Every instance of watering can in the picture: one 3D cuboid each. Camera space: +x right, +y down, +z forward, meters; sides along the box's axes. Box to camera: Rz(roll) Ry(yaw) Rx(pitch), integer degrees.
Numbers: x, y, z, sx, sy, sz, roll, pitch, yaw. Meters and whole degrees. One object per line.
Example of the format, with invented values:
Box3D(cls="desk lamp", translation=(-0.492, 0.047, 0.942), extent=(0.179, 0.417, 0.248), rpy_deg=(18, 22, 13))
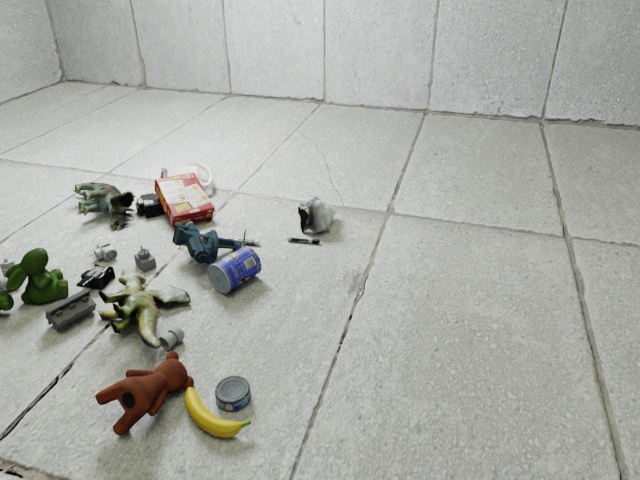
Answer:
Box3D(cls="watering can", translation=(-0.561, -0.231, 2.184), extent=(0.225, 0.101, 0.355), rpy_deg=(-9, 41, -13))

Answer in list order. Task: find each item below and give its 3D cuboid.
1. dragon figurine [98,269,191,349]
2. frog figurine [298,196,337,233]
Box3D(cls="dragon figurine", translation=(-0.492, 0.185, 1.502), extent=(0.414, 0.120, 0.245), rpy_deg=(25, 31, 35))
Box3D(cls="frog figurine", translation=(0.006, -0.098, 1.951), extent=(0.160, 0.120, 0.140), rpy_deg=(-8, 63, -29))
